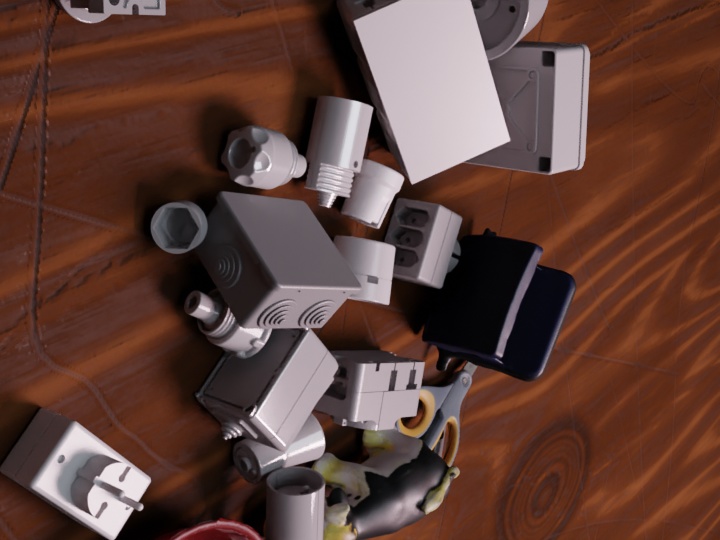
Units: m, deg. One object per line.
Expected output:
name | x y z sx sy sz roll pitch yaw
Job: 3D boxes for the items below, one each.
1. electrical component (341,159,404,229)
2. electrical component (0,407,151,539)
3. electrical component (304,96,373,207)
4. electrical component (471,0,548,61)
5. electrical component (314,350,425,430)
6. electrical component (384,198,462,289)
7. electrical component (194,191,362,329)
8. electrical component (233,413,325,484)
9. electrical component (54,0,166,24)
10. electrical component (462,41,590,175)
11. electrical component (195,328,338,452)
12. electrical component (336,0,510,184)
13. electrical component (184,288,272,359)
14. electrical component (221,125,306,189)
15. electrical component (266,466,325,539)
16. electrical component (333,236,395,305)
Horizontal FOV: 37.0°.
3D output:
electrical component | 0.009 -0.061 0.866 0.040 0.040 0.046 26 86 -50
electrical component | -0.167 0.134 0.678 0.047 0.076 0.083 -59 137 -21
electrical component | -0.019 -0.088 0.821 0.043 0.043 0.081 9 93 -51
electrical component | 0.103 -0.232 0.883 0.060 0.108 0.108 -37 126 -46
electrical component | 0.006 0.099 0.896 0.089 0.050 0.055 4 96 -51
electrical component | 0.062 -0.018 0.933 0.077 0.047 0.065 23 82 -51
electrical component | -0.061 -0.005 0.754 0.100 0.099 0.048 3 135 -51
electrical component | -0.065 0.138 0.829 0.065 0.044 0.044 -22 116 -40
electrical component | -0.150 -0.169 0.633 0.066 0.055 0.048 -13 110 -48
electrical component | 0.142 -0.145 0.947 0.056 0.109 0.108 -16 112 -44
electrical component | -0.069 0.089 0.793 0.096 0.062 0.061 -58 137 -22
electrical component | 0.050 -0.158 0.849 0.089 0.061 0.150 -24 126 -2
electrical component | -0.096 0.033 0.762 0.062 0.048 0.048 28 78 -42
electrical component | -0.065 -0.079 0.769 0.062 0.043 0.043 6 95 -52
electrical component | -0.049 0.194 0.806 0.043 0.043 0.081 -18 117 -47
electrical component | 0.000 0.000 0.860 0.055 0.055 0.047 14 85 -51
